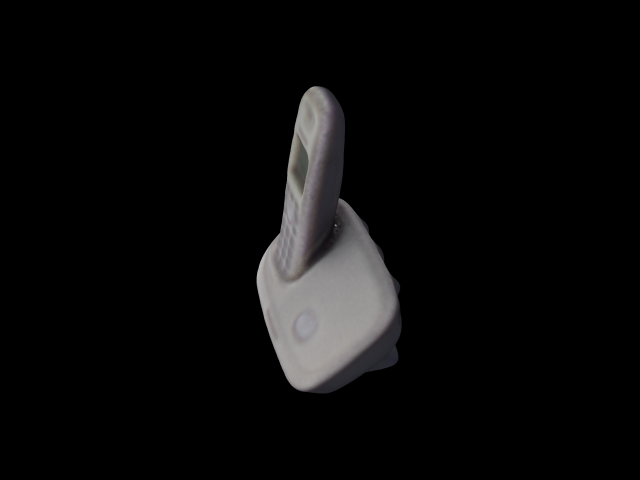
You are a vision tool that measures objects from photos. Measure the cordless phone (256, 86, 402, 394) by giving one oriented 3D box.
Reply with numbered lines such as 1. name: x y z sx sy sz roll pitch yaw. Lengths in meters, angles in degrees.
1. cordless phone: 0.004 0.001 0.400 0.094 0.185 0.147 -14 43 -15
